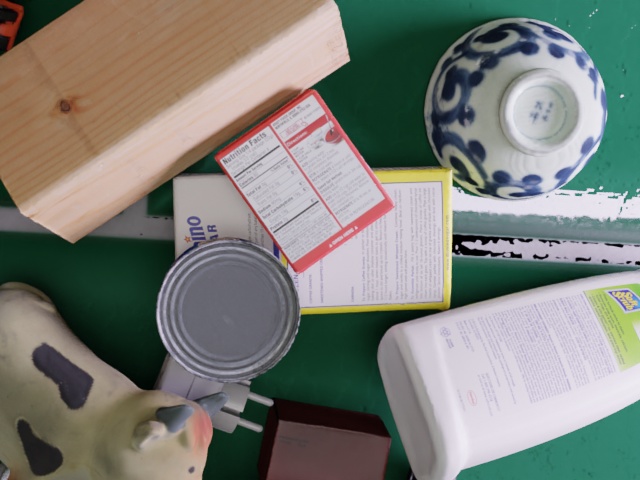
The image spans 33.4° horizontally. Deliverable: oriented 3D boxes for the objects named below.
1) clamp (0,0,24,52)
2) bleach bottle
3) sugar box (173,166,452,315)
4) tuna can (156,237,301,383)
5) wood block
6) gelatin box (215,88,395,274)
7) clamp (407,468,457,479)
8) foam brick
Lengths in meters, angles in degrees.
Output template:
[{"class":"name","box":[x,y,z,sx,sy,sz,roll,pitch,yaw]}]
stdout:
[{"class":"clamp","box":[-0.274,-0.150,0.596,0.209,0.164,0.036,19,111,-17]},{"class":"bleach bottle","box":[0.169,0.076,0.685,0.250,0.068,0.102,-12,68,-16]},{"class":"sugar box","box":[-0.005,0.001,0.688,0.176,0.048,0.093,-1,97,-2]},{"class":"tuna can","box":[-0.056,0.041,0.645,0.086,0.034,0.086,-1,95,-7]},{"class":"wood block","box":[-0.095,-0.098,0.629,0.206,0.090,0.091,-33,77,0]},{"class":"gelatin box","box":[-0.010,-0.036,0.646,0.073,0.030,0.089,-35,94,-1]},{"class":"clamp","box":[0.063,0.196,0.689,0.039,0.120,0.171,11,93,-5]},{"class":"foam brick","box":[0.002,0.141,0.705,0.078,0.051,0.053,11,96,-7]}]
